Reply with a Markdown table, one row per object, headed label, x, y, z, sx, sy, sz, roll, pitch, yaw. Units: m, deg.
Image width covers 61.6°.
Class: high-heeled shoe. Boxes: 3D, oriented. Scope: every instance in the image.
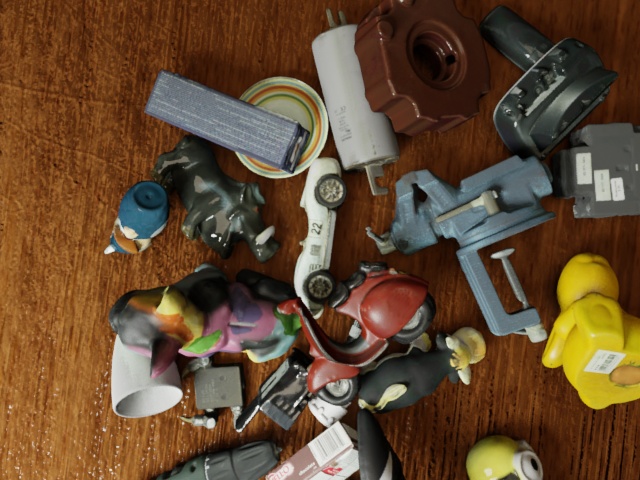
| label | x | y | z | sx | sy | sz | roll | pitch | yaw |
| --- | --- | --- | --- | --- | --- | --- | --- | --- | --- |
| high-heeled shoe | 0.129 | 0.297 | 0.589 | 0.145 | 0.086 | 0.248 | -14 | 89 | 7 |

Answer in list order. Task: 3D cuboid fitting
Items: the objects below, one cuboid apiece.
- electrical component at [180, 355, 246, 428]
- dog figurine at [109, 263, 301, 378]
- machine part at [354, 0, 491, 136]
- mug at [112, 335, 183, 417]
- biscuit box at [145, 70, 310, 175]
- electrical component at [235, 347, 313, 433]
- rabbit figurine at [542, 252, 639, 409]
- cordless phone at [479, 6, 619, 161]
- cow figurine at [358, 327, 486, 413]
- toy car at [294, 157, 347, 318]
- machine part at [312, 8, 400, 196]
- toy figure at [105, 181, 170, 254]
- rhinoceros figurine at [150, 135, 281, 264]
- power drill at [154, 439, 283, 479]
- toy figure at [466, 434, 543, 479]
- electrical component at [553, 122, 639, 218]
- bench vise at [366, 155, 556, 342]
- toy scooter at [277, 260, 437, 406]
| label | x | y | z | sx | sy | sz | roll | pitch | yaw |
| --- | --- | --- | --- | --- | --- | --- | --- | --- | --- |
| electrical component | -0.136 | 0.192 | 0.689 | 0.078 | 0.045 | 0.102 | 0 | 89 | 4 |
| dog figurine | -0.121 | 0.092 | 0.606 | 0.192 | 0.219 | 0.108 | 12 | 92 | 4 |
| machine part | 0.127 | -0.212 | 0.646 | 0.179 | 0.056 | 0.179 | 4 | 80 | -26 |
| mug | -0.222 | 0.160 | 0.677 | 0.081 | 0.109 | 0.107 | -3 | 53 | -25 |
| biscuit box | -0.117 | -0.149 | 0.673 | 0.203 | 0.059 | 0.062 | 25 | 95 | 13 |
| electrical component | -0.050 | 0.197 | 0.666 | 0.048 | 0.075 | 0.119 | 39 | 87 | -8 |
| rabbit figurine | 0.327 | 0.096 | 0.623 | 0.122 | 0.173 | 0.162 | 0 | 133 | 4 |
| cordless phone | 0.253 | -0.204 | 0.673 | 0.146 | 0.088 | 0.184 | -45 | 75 | 1 |
| cow figurine | 0.123 | 0.154 | 0.648 | 0.167 | 0.098 | 0.068 | -26 | 87 | 7 |
| toy car | -0.001 | -0.002 | 0.673 | 0.056 | 0.073 | 0.201 | 7 | 89 | 0 |
| machine part | 0.045 | -0.174 | 0.674 | 0.079 | 0.079 | 0.243 | -13 | 88 | 3 |
| toy figure | -0.226 | -0.018 | 0.661 | 0.064 | 0.154 | 0.058 | -35 | 87 | -37 |
| rhinoceros figurine | -0.129 | -0.045 | 0.687 | 0.112 | 0.073 | 0.190 | -38 | 85 | -9 |
| power drill | -0.133 | 0.374 | 0.666 | 0.232 | 0.086 | 0.207 | -17 | 91 | 4 |
| toy figure | 0.237 | 0.327 | 0.647 | 0.089 | 0.082 | 0.180 | -15 | 90 | 1 |
| electrical component | 0.362 | -0.085 | 0.664 | 0.134 | 0.058 | 0.114 | -1 | 86 | 3 |
| bench vise | 0.188 | 0.015 | 0.642 | 0.224 | 0.129 | 0.240 | -23 | 83 | 5 |
| toy scooter | 0.033 | 0.088 | 0.607 | 0.135 | 0.075 | 0.184 | 45 | 92 | -7 |
